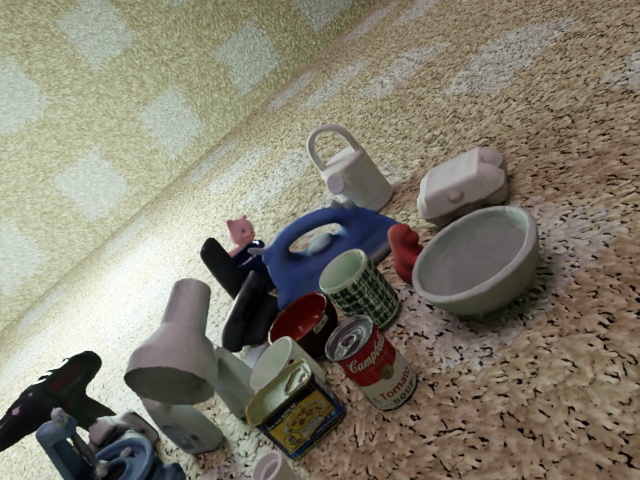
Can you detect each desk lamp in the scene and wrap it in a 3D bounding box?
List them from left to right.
[{"bbox_3d":[-0.161,0.171,0.843,0.117,0.214,0.203,-25,27,31],"label":"desk lamp"}]

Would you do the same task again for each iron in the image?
[{"bbox_3d":[0.009,0.004,0.984,0.258,0.142,0.118,-35,23,11],"label":"iron"}]

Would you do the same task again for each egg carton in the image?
[{"bbox_3d":[0.225,-0.083,0.908,0.150,0.069,0.107,-25,27,31],"label":"egg carton"}]

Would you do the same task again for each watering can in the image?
[{"bbox_3d":[0.052,-0.139,1.110,0.101,0.194,0.172,-37,23,7],"label":"watering can"}]

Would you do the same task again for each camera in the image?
[{"bbox_3d":[-0.326,0.349,0.915,0.143,0.101,0.136,-51,25,-24],"label":"camera"}]

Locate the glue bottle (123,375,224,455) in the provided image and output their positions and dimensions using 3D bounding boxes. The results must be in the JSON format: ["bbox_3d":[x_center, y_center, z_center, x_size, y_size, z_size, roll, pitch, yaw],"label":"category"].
[{"bbox_3d":[-0.223,0.251,0.842,0.078,0.173,0.037,-23,29,35],"label":"glue bottle"}]

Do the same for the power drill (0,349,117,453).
[{"bbox_3d":[-0.423,0.313,0.989,0.075,0.209,0.229,-26,27,30],"label":"power drill"}]

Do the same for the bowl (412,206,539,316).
[{"bbox_3d":[0.203,0.037,0.713,0.167,0.075,0.167,-32,24,17],"label":"bowl"}]

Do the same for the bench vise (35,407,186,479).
[{"bbox_3d":[-0.323,0.335,0.782,0.207,0.220,0.121,-41,23,-3],"label":"bench vise"}]

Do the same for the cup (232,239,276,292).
[{"bbox_3d":[-0.129,0.070,1.132,0.091,0.095,0.118,-5,41,54],"label":"cup"}]

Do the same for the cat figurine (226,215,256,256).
[{"bbox_3d":[-0.188,0.006,1.309,0.128,0.118,0.067,-49,25,-20],"label":"cat figurine"}]

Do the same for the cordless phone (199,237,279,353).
[{"bbox_3d":[-0.167,0.096,1.026,0.094,0.185,0.147,-26,27,29],"label":"cordless phone"}]

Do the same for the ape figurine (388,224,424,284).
[{"bbox_3d":[0.133,0.014,0.839,0.076,0.092,0.078,-32,24,17],"label":"ape figurine"}]
